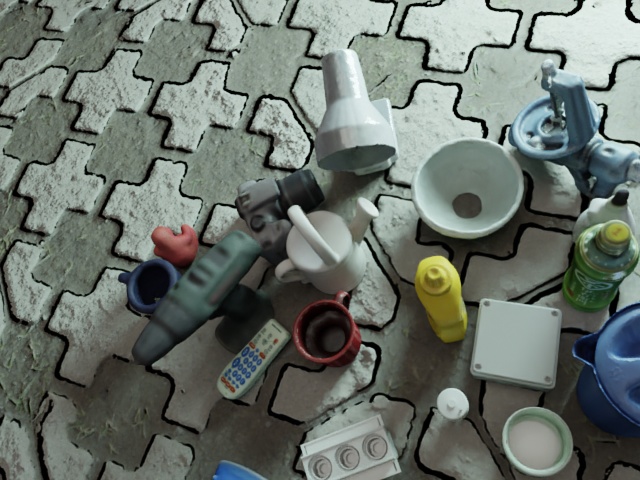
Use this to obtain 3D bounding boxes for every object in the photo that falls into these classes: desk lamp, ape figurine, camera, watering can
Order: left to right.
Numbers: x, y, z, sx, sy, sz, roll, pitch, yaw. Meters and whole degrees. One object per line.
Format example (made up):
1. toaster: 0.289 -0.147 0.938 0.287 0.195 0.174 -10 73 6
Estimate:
1. ape figurine: -0.258 0.004 0.992 0.077 0.092 0.076 -21 64 8
2. camera: -0.061 -0.054 0.952 0.136 0.101 0.143 -26 64 5
3. watering can: 0.007 0.001 0.857 0.100 0.194 0.173 33 81 25
4. desk lamp: 0.056 -0.183 0.906 0.117 0.214 0.203 -12 66 12

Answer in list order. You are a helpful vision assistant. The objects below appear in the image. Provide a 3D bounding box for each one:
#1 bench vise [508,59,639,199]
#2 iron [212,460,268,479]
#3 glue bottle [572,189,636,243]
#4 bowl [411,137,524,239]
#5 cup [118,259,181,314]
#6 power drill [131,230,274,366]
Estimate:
1. bench vise: 0.367 -0.163 0.801 0.206 0.220 0.121 18 75 22
2. iron: -0.088 0.397 0.754 0.119 0.142 0.257 -43 63 -3
3. glue bottle: 0.387 -0.028 0.766 0.078 0.173 0.037 19 75 23
4. bowl: 0.227 -0.070 0.887 0.167 0.075 0.167 -6 67 14
5. cup: -0.272 0.086 0.961 0.117 0.095 0.092 11 72 21
6. power drill: -0.154 0.104 0.855 0.075 0.209 0.230 29 79 25
